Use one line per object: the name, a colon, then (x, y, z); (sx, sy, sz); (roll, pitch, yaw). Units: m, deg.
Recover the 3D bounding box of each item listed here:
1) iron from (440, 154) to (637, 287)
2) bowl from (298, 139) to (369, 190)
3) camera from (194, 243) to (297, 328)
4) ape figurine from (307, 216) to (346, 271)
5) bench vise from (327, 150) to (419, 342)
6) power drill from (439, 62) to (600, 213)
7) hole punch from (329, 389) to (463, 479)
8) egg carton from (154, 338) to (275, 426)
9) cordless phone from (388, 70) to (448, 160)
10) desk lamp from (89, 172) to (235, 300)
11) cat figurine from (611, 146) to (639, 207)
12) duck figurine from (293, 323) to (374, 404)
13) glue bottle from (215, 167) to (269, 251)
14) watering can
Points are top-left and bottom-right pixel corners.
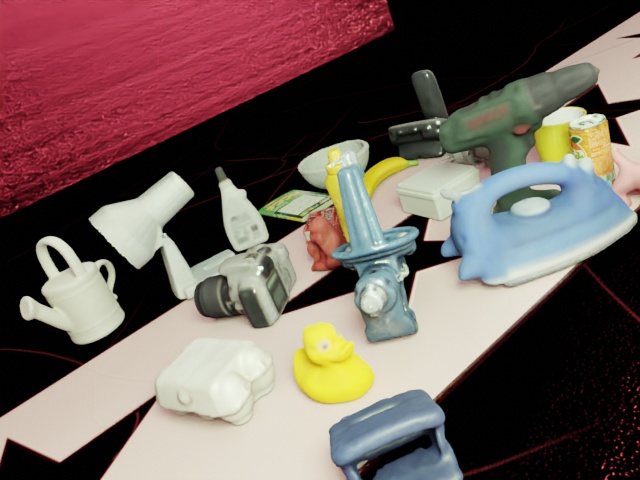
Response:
iron: (0.282, -0.042, 0.749); (0.258, 0.142, 0.118); (-20, 24, 2)
bowl: (0.039, -0.159, 1.288); (0.167, 0.075, 0.167); (-18, 24, 8)
camera: (-0.124, 0.066, 0.905); (0.136, 0.101, 0.143); (-12, 25, 20)
ape figurine: (0.009, 0.003, 0.941); (0.076, 0.092, 0.077); (-23, 24, -5)
bench vise: (0.074, 0.003, 0.727); (0.121, 0.220, 0.207); (-22, 24, -2)
power drill: (0.302, -0.137, 0.853); (0.229, 0.209, 0.076); (-9, 27, 27)
hole punch: (0.059, 0.179, 0.521); (0.108, 0.091, 0.101); (-22, 23, -3)
egg carton: (-0.133, 0.176, 0.716); (0.149, 0.069, 0.107); (-5, 28, 33)
cordless phone: (0.214, -0.277, 1.257); (0.147, 0.185, 0.094); (-4, 29, 33)
desk lamp: (-0.274, -0.001, 1.033); (0.203, 0.214, 0.117); (-30, 25, -18)
cat figurine: (0.455, -0.104, 0.769); (0.067, 0.118, 0.127); (-37, 28, -32)
duck figurine: (0.006, 0.135, 0.668); (0.104, 0.086, 0.078); (1, 32, 41)
glue bottle: (-0.166, -0.066, 1.133); (0.078, 0.173, 0.037); (-21, 24, 1)
watering can: (-0.440, 0.084, 1.011); (0.100, 0.194, 0.173); (-14, 25, 16)
